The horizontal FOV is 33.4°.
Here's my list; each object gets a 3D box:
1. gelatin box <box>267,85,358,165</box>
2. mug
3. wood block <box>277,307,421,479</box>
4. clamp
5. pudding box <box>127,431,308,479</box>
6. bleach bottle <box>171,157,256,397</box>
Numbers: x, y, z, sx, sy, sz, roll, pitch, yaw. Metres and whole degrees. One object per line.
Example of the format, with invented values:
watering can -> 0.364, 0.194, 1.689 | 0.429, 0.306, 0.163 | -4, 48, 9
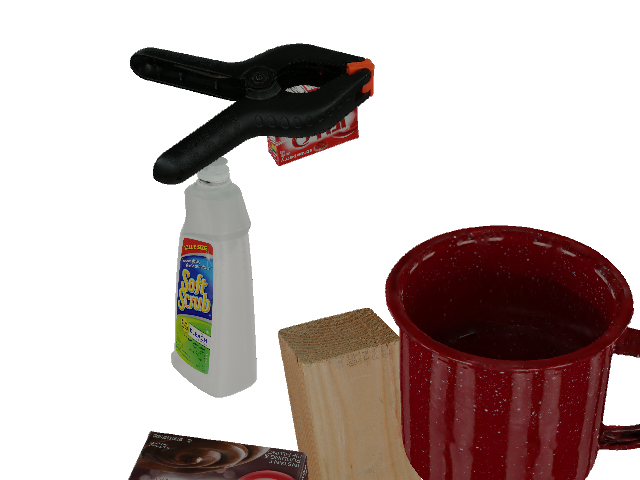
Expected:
gelatin box -> -0.008, -0.119, 1.012 | 0.089, 0.073, 0.030 | -20, 46, -16
mug -> 0.084, 0.054, 0.424 | 0.117, 0.081, 0.093 | 7, 34, 15
wood block -> 0.030, 0.177, 0.946 | 0.090, 0.206, 0.091 | -13, 18, -13
clamp -> -0.050, -0.106, 0.746 | 0.171, 0.120, 0.039 | -17, -29, -16
pudding box -> -0.071, 0.172, 0.694 | 0.113, 0.039, 0.090 | 4, 29, 8
bleach bottle -> -0.111, 0.032, 1.091 | 0.067, 0.251, 0.103 | -19, 33, -34
